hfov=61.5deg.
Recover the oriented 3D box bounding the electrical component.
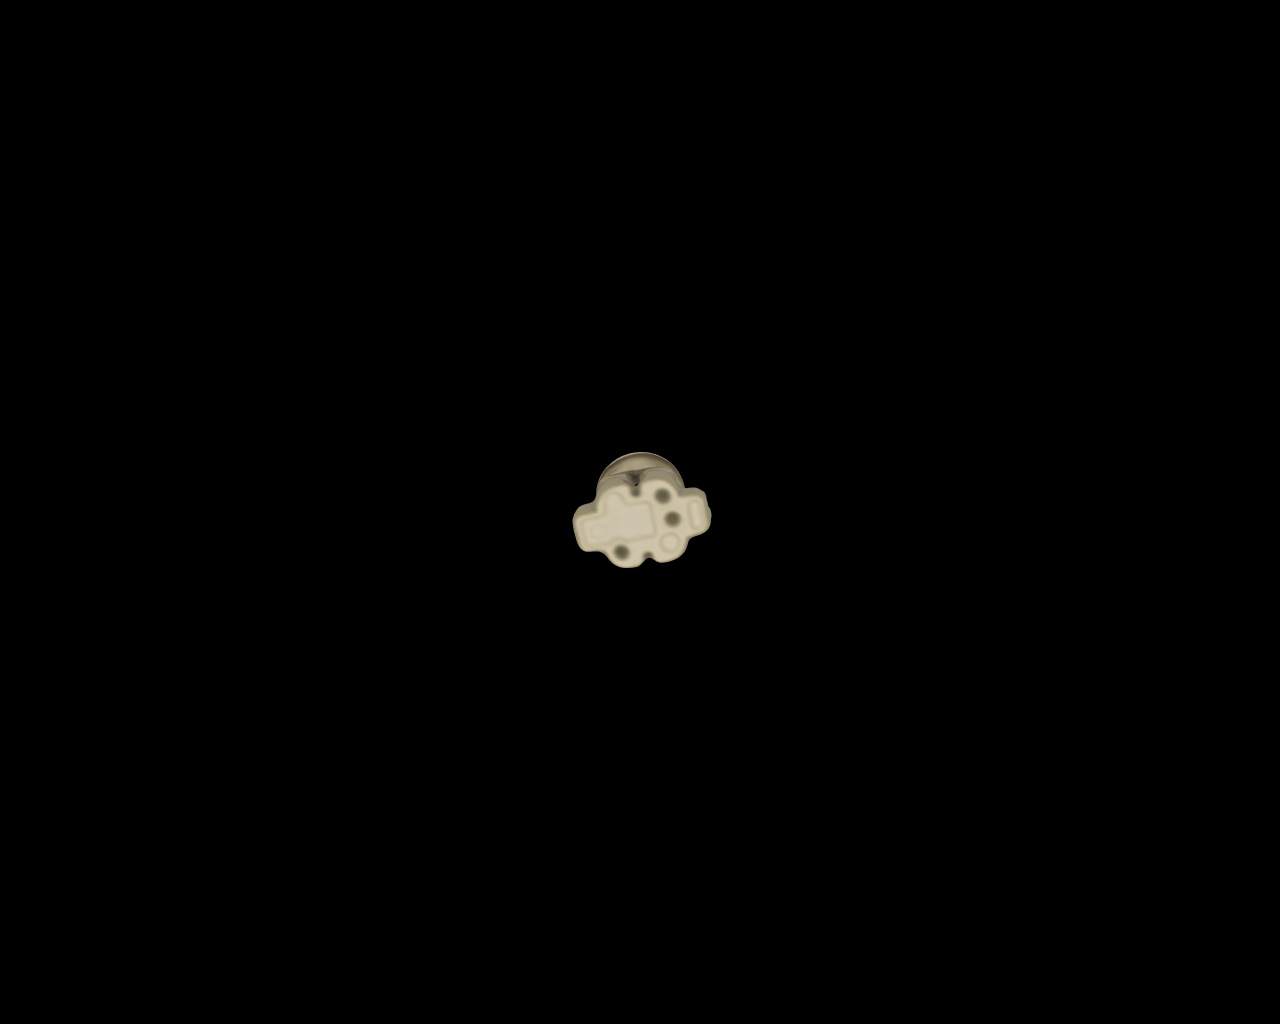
[{"bbox_3d":[0.001,-0.003,0.650,0.078,0.058,0.057,-10,20,3],"label":"electrical component"}]
